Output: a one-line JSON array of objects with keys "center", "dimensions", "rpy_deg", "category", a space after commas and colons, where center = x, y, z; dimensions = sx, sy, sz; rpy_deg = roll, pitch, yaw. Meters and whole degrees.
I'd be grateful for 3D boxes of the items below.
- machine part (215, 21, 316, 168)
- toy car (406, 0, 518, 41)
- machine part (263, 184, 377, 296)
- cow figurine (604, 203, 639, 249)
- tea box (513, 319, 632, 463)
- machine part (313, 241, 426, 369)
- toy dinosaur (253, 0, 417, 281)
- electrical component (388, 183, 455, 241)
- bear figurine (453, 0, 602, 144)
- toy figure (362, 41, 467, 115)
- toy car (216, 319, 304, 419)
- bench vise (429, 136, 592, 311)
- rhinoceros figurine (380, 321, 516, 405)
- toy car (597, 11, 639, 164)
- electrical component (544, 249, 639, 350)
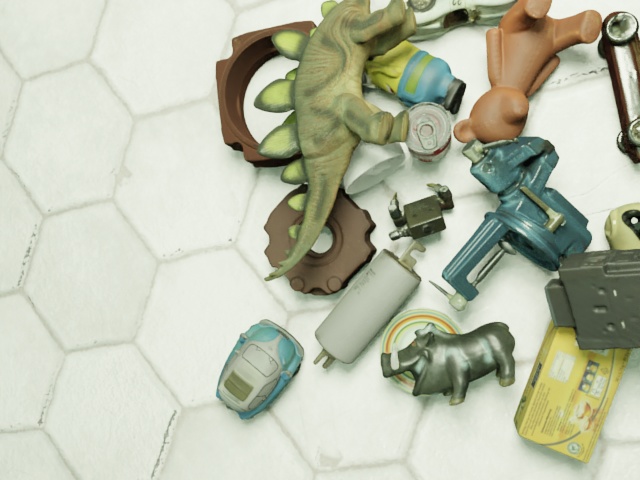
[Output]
[{"center": [-0.055, -0.221, 0.831], "dimensions": [0.202, 0.087, 0.201], "rpy_deg": [-6, 88, 13], "category": "machine part"}, {"center": [0.207, -0.334, 0.770], "dimensions": [0.202, 0.073, 0.056], "rpy_deg": [-7, 85, 14], "category": "toy car"}, {"center": [-0.002, -0.003, 0.834], "dimensions": [0.180, 0.056, 0.179], "rpy_deg": [0, 89, 14], "category": "machine part"}, {"center": [0.428, 0.047, 0.711], "dimensions": [0.127, 0.085, 0.194], "rpy_deg": [-13, 90, 8], "category": "cow figurine"}, {"center": [0.344, 0.201, 0.740], "dimensions": [0.098, 0.068, 0.169], "rpy_deg": [21, 96, 14], "category": "tea box"}, {"center": [0.071, 0.099, 0.804], "dimensions": [0.079, 0.079, 0.243], "rpy_deg": [41, 100, 11], "category": "machine part"}, {"center": [0.015, -0.168, 0.716], "dimensions": [0.199, 0.105, 0.471], "rpy_deg": [8, 87, 27], "category": "toy dinosaur"}, {"center": [0.147, -0.043, 0.791], "dimensions": [0.102, 0.078, 0.045], "rpy_deg": [-16, 123, 19], "category": "electrical component"}, {"center": [0.270, -0.216, 0.729], "dimensions": [0.120, 0.132, 0.195], "rpy_deg": [20, 89, -14], "category": "bear figurine"}, {"center": [0.128, -0.247, 0.789], "dimensions": [0.180, 0.082, 0.089], "rpy_deg": [28, 78, 20], "category": "toy figure"}, {"center": [-0.108, 0.208, 0.838], "dimensions": [0.109, 0.103, 0.161], "rpy_deg": [39, 97, 12], "category": "toy car"}, {"center": [0.241, -0.014, 0.720], "dimensions": [0.223, 0.129, 0.240], "rpy_deg": [39, 93, -23], "category": "bench vise"}, {"center": [0.181, 0.169, 0.757], "dimensions": [0.190, 0.073, 0.112], "rpy_deg": [-16, 89, 12], "category": "rhinoceros figurine"}, {"center": [0.412, -0.202, 0.710], "dimensions": [0.053, 0.089, 0.202], "rpy_deg": [-12, 86, 18], "category": "toy car"}, {"center": [0.350, 0.073, 0.652], "dimensions": [0.134, 0.058, 0.114], "rpy_deg": [-12, 100, 44], "category": "electrical component"}]
